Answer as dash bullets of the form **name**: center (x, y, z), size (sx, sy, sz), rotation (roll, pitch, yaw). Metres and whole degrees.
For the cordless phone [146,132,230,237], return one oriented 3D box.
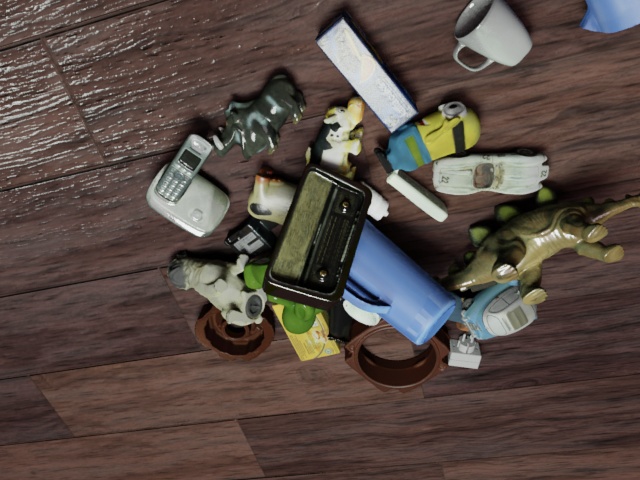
- **cordless phone**: center (-0.223, -0.106, 1.001), size (0.146, 0.089, 0.184), rotation (34, 125, -14)

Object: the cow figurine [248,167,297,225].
- **cow figurine**: center (-0.044, -0.050, 1.030), size (0.195, 0.085, 0.127), rotation (19, 116, -8)

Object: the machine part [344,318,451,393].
- **machine part**: center (0.168, 0.233, 1.181), size (0.201, 0.087, 0.201), rotation (41, 119, -18)

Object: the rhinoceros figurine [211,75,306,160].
- **rhinoceros figurine**: center (-0.112, -0.207, 0.945), size (0.190, 0.073, 0.112), rotation (-37, 113, 25)

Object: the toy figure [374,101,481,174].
- **toy figure**: center (0.187, -0.172, 0.930), size (0.180, 0.082, 0.089), rotation (-29, 135, 14)

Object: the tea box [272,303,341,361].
- **tea box**: center (-0.025, 0.176, 1.178), size (0.098, 0.068, 0.169), rotation (-14, 120, 15)

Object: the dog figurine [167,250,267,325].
- **dog figurine**: center (-0.219, 0.105, 1.127), size (0.191, 0.121, 0.172), rotation (1, 118, 40)

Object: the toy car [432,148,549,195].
- **toy car**: center (0.304, -0.120, 0.961), size (0.202, 0.056, 0.073), rotation (0, 122, 7)

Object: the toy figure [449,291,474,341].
- **toy figure**: center (0.303, 0.157, 1.133), size (0.154, 0.058, 0.064), rotation (37, 156, -20)

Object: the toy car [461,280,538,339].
- **toy car**: center (0.367, 0.134, 1.062), size (0.162, 0.103, 0.109), rotation (-33, 105, -7)

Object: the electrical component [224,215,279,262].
- **electrical component**: center (-0.126, -0.011, 1.085), size (0.119, 0.048, 0.074), rotation (-29, 115, 24)

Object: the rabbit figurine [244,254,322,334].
- **rabbit figurine**: center (-0.044, 0.104, 1.051), size (0.159, 0.121, 0.170), rotation (-1, 112, 48)

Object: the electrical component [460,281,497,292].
- **electrical component**: center (0.320, 0.066, 1.064), size (0.102, 0.078, 0.045), rotation (-18, 111, 23)

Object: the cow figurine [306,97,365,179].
- **cow figurine**: center (0.027, -0.178, 0.954), size (0.098, 0.068, 0.167), rotation (13, 122, 6)

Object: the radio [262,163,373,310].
- **radio**: center (-0.002, -0.003, 0.911), size (0.131, 0.229, 0.073), rotation (21, 159, -4)

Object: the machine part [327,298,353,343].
- **machine part**: center (0.043, 0.148, 1.135), size (0.084, 0.039, 0.139), rotation (3, 81, -1)

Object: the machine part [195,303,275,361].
- **machine part**: center (-0.189, 0.194, 1.216), size (0.179, 0.056, 0.179), rotation (2, 122, 4)

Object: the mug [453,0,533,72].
- **mug**: center (0.268, -0.309, 0.834), size (0.107, 0.081, 0.109), rotation (25, 117, -21)

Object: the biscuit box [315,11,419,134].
- **biscuit box**: center (0.081, -0.274, 0.889), size (0.063, 0.059, 0.202), rotation (-35, 112, 24)

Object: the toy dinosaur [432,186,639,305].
- **toy dinosaur**: center (0.351, 0.018, 0.958), size (0.472, 0.199, 0.105), rotation (-27, 116, 21)
